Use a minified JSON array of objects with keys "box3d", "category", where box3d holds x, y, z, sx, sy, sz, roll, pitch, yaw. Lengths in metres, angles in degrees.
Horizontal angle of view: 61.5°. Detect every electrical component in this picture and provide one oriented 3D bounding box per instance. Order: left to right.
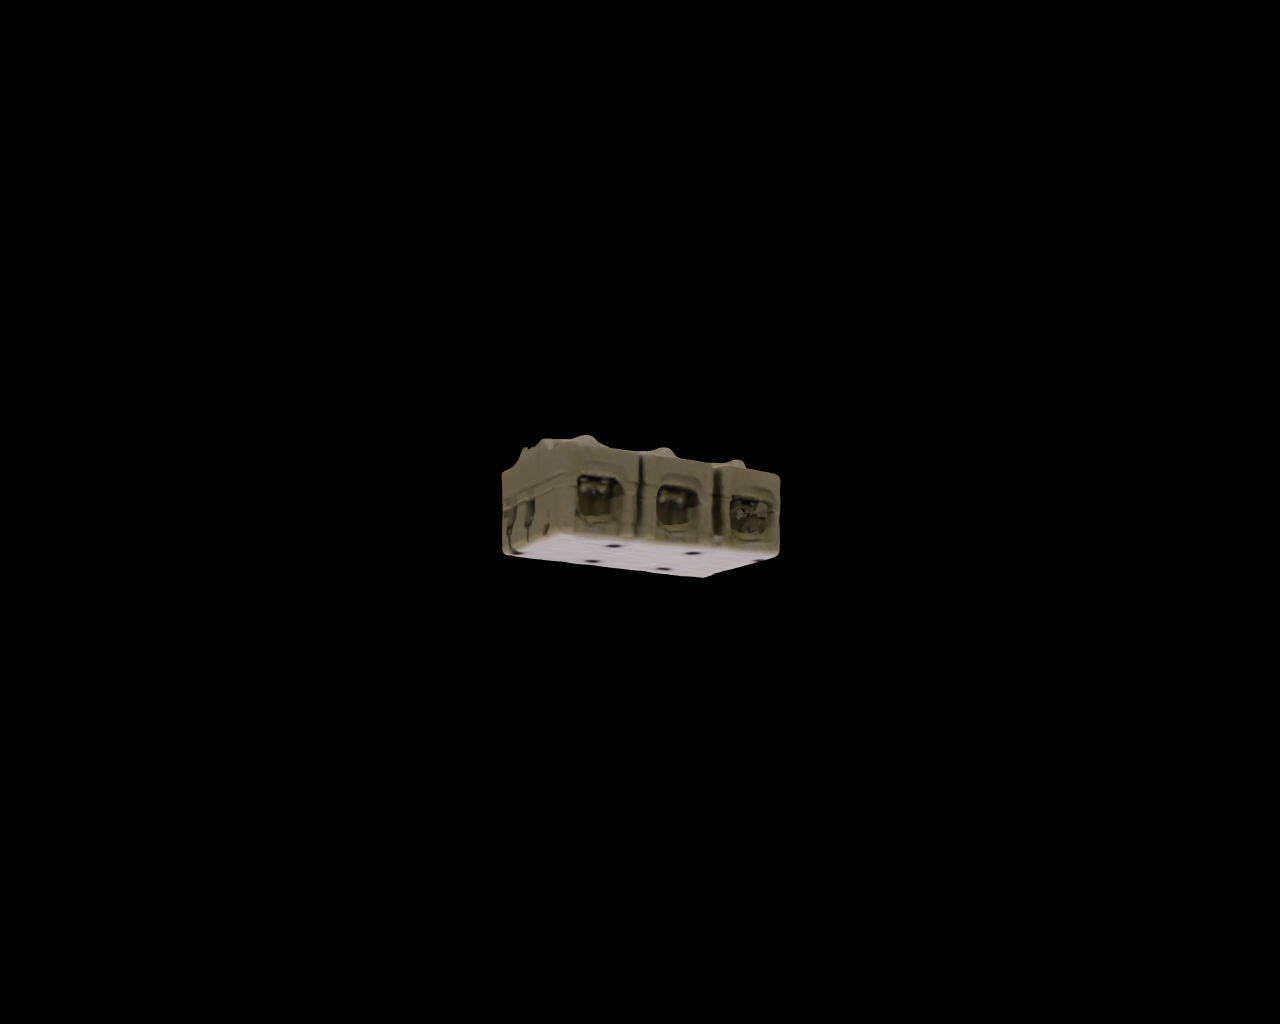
[{"box3d":[0.001,-0.003,0.650,0.150,0.062,0.089,7,-14,-30],"category":"electrical component"}]
